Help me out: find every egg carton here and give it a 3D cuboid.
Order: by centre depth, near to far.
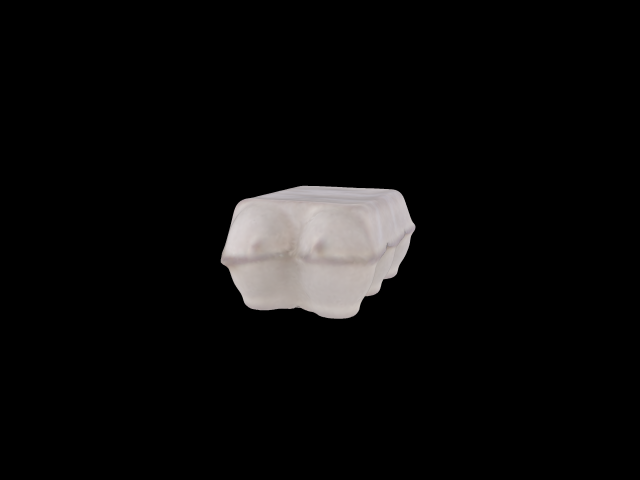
[{"bbox_3d":[0.004,0.001,0.400,0.107,0.069,0.151,4,12,19],"label":"egg carton"}]
